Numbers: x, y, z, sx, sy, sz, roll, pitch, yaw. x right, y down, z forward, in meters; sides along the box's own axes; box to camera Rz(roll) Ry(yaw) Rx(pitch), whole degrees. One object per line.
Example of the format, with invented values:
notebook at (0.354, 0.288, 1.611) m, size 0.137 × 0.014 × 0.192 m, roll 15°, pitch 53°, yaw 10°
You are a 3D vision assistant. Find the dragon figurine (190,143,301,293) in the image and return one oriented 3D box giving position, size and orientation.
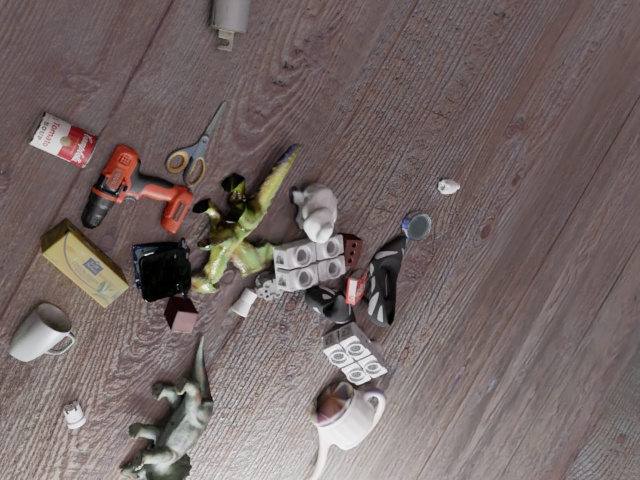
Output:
dragon figurine at (-0.161, -0.025, 1.215) m, size 0.413 × 0.124 × 0.238 m, roll -40°, pitch 140°, yaw -10°

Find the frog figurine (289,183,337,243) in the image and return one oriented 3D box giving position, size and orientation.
frog figurine at (0.004, -0.062, 1.238) m, size 0.123 × 0.161 × 0.135 m, roll -2°, pitch 110°, yaw -31°

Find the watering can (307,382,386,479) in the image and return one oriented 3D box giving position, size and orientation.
watering can at (0.049, 0.559, 1.525) m, size 0.349 × 0.105 × 0.221 m, roll -44°, pitch 122°, yaw -8°
